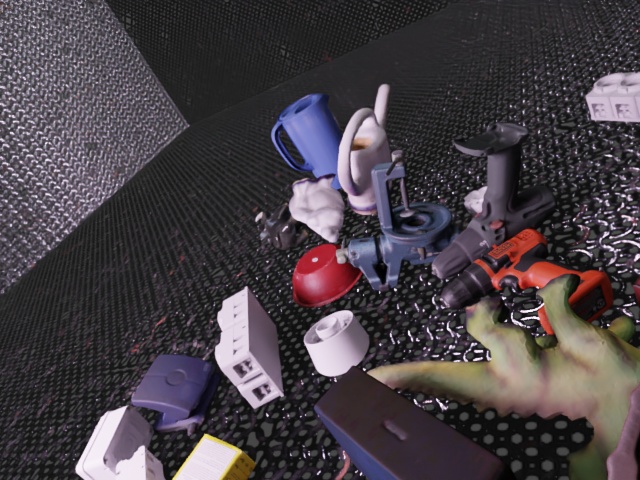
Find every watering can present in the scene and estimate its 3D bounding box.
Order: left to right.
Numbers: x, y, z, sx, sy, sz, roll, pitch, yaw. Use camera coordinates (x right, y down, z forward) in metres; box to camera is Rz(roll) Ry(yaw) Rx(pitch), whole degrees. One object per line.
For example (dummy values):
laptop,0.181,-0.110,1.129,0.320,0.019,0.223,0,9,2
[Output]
watering can,0.119,-0.203,1.177,0.104,0.219,0.355,5,39,24

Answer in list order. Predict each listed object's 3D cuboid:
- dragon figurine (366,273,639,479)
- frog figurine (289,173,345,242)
dragon figurine,0.242,0.175,0.520,0.408,0.120,0.249,-24,34,16
frog figurine,0.004,-0.059,1.178,0.138,0.162,0.121,-3,-27,-45
